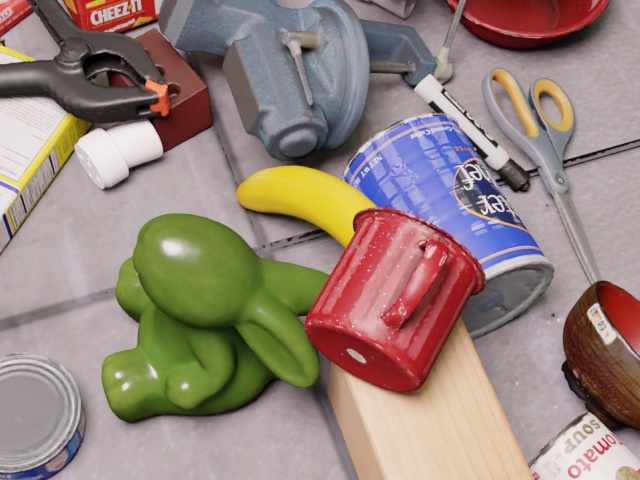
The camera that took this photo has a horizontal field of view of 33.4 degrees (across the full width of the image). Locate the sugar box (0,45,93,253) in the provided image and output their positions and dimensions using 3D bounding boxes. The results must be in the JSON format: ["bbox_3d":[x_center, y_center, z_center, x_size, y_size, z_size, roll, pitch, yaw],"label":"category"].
[{"bbox_3d":[-0.256,-0.063,0.829,0.093,0.048,0.176,24,64,9],"label":"sugar box"}]

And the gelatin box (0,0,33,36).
[{"bbox_3d":[-0.292,-0.222,0.929,0.089,0.030,0.073,36,64,17],"label":"gelatin box"}]

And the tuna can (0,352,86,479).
[{"bbox_3d":[-0.204,0.122,0.728,0.086,0.034,0.086,1,59,-3],"label":"tuna can"}]

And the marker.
[{"bbox_3d":[0.124,-0.084,0.853,0.121,0.020,0.020,44,64,-7],"label":"marker"}]

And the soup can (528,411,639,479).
[{"bbox_3d":[0.190,0.172,0.702,0.068,0.068,0.102,-34,66,-21],"label":"soup can"}]

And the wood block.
[{"bbox_3d":[0.081,0.161,0.689,0.090,0.091,0.206,-15,61,-12],"label":"wood block"}]

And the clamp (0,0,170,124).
[{"bbox_3d":[-0.191,-0.145,0.830,0.171,0.039,0.120,15,69,5],"label":"clamp"}]

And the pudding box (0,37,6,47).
[{"bbox_3d":[-0.321,-0.132,0.870,0.090,0.039,0.113,24,63,10],"label":"pudding box"}]

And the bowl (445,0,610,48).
[{"bbox_3d":[0.173,-0.223,0.942,0.162,0.055,0.162,1,59,-2],"label":"bowl"}]

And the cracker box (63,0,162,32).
[{"bbox_3d":[-0.177,-0.293,0.954,0.164,0.072,0.214,-23,62,-16],"label":"cracker box"}]

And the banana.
[{"bbox_3d":[0.003,-0.013,0.771,0.037,0.070,0.198,-2,30,-44],"label":"banana"}]

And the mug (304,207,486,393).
[{"bbox_3d":[0.046,0.036,0.643,0.093,0.117,0.081,33,68,-5],"label":"mug"}]

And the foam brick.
[{"bbox_3d":[-0.131,-0.121,0.866,0.053,0.051,0.078,-34,67,-20],"label":"foam brick"}]

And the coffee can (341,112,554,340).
[{"bbox_3d":[0.091,-0.008,0.783,0.102,0.103,0.140,-21,62,-15],"label":"coffee can"}]

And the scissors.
[{"bbox_3d":[0.200,-0.057,0.865,0.096,0.016,0.202,-21,76,-37],"label":"scissors"}]
